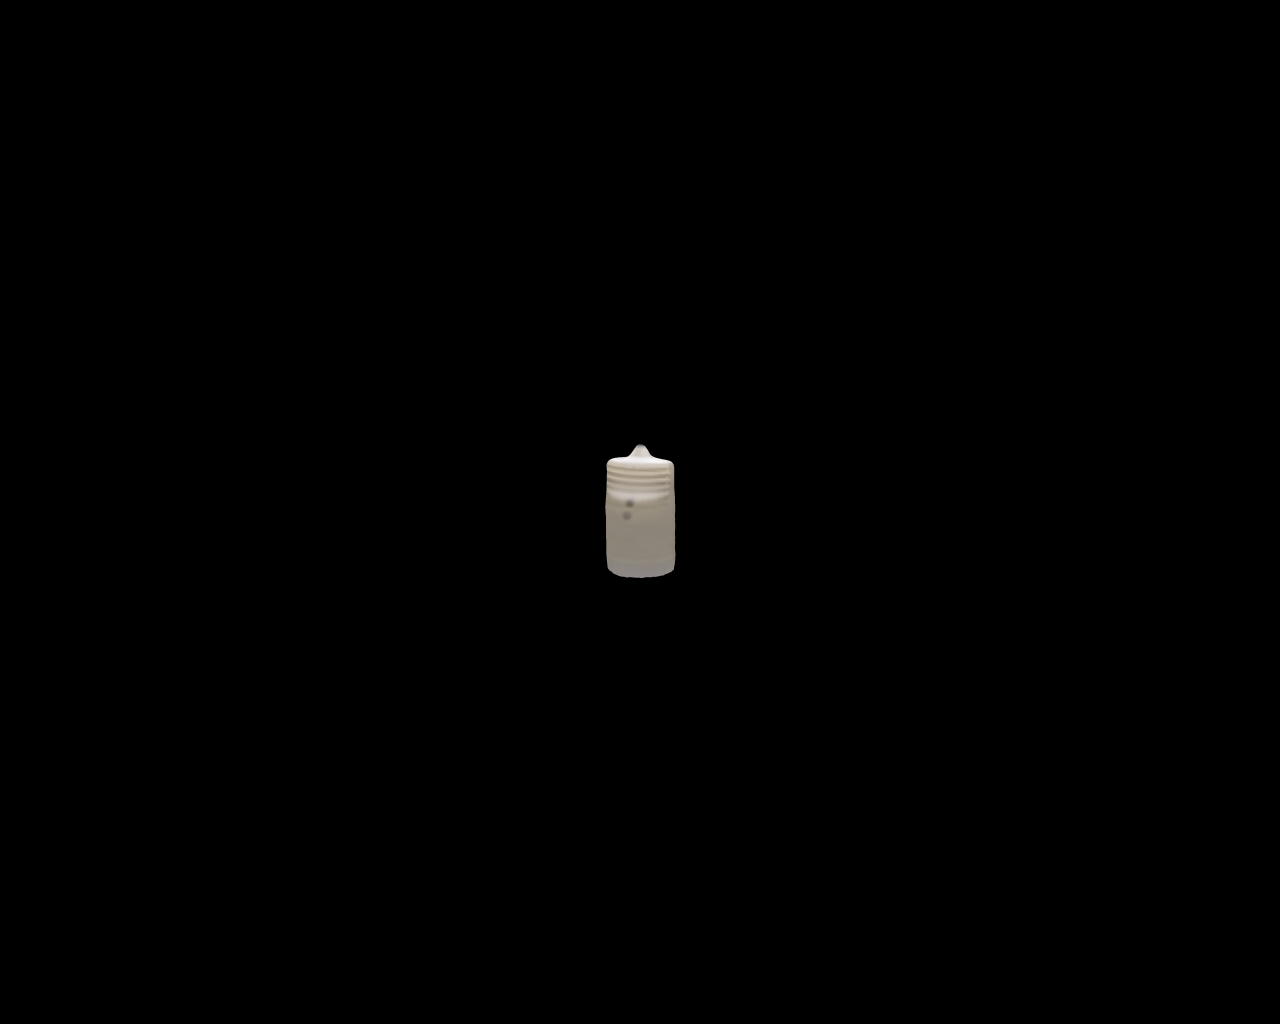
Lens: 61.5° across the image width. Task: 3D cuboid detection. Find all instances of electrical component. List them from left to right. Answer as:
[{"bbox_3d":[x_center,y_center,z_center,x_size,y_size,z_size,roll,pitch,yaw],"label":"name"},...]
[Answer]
[{"bbox_3d":[0.001,-0.003,0.650,0.043,0.080,0.043,0,12,0],"label":"electrical component"}]
